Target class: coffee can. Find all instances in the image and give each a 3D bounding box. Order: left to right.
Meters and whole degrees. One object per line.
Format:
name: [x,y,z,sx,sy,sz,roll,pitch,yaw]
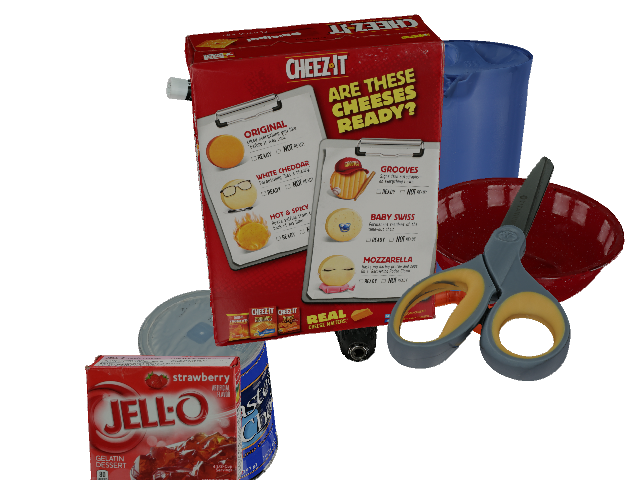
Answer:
coffee can: [-0.092,0.127,0.897,0.103,0.140,0.103,-2,39,2]

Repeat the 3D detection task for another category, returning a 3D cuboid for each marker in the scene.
marker: [-0.078,-0.130,0.966,0.121,0.020,0.020,5,-2,-21]

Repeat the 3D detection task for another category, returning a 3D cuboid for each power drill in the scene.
power drill: [0.105,0.077,1.218,0.187,0.057,0.184,-1,28,-1]

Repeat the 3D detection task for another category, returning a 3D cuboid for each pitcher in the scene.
pitcher: [0.146,-0.081,1.094,0.149,0.243,0.145,-10,25,-20]

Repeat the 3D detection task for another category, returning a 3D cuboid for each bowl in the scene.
bowl: [0.156,0.009,0.853,0.162,0.055,0.162,1,30,-1]

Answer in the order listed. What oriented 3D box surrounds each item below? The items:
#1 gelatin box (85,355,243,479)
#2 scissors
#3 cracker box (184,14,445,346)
gelatin box: [-0.091,0.106,0.626,0.089,0.073,0.030,0,8,4]
scissors: [0.112,0.012,0.563,0.096,0.016,0.201,23,43,32]
cracker box: [-0.003,-0.040,0.741,0.164,0.214,0.072,-7,30,-8]
